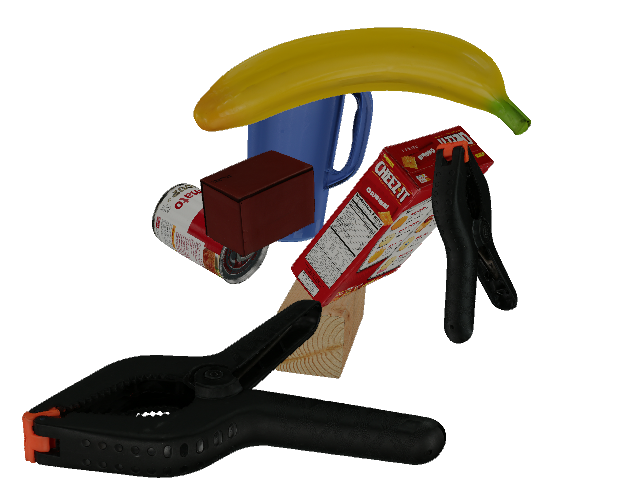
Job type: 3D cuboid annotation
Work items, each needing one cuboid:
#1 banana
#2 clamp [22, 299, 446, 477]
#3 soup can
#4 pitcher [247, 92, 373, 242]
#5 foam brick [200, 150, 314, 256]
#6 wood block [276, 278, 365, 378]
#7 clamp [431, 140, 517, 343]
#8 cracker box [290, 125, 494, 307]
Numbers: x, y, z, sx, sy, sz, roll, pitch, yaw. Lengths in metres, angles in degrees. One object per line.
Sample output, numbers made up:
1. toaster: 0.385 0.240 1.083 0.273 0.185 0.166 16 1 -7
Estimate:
1. banana: 0.024 -0.095 0.623 0.197 0.069 0.037 -2 -41 -9
2. clamp: -0.057 0.083 0.589 0.209 0.036 0.165 -5 24 -18
3. soup can: -0.110 -0.008 1.066 0.102 0.068 0.068 29 16 32
4. pitcher: -0.028 -0.123 1.426 0.144 0.243 0.149 -3 24 -22
5. foam brick: -0.049 -0.032 0.855 0.078 0.051 0.053 -26 36 -34
6. wood block: 0.004 0.103 1.482 0.091 0.090 0.206 6 20 9
7. clamp: 0.125 0.003 0.925 0.039 0.171 0.120 -11 15 29
8. cracker box: 0.080 -0.030 1.246 0.163 0.072 0.214 -22 -24 -49
